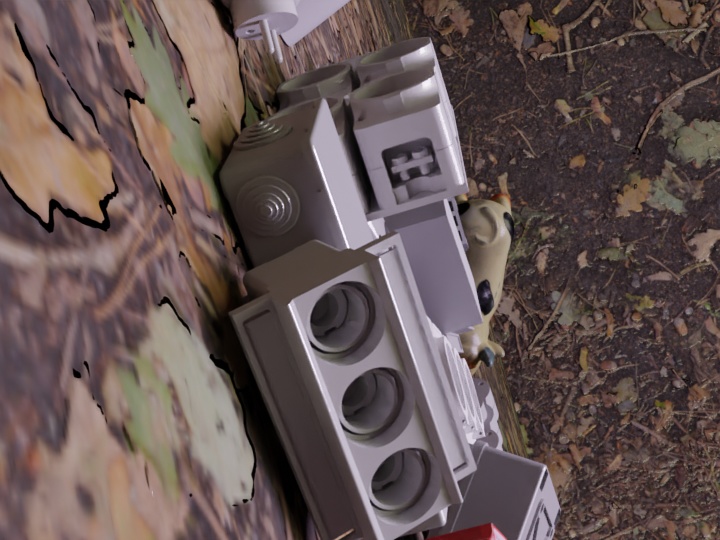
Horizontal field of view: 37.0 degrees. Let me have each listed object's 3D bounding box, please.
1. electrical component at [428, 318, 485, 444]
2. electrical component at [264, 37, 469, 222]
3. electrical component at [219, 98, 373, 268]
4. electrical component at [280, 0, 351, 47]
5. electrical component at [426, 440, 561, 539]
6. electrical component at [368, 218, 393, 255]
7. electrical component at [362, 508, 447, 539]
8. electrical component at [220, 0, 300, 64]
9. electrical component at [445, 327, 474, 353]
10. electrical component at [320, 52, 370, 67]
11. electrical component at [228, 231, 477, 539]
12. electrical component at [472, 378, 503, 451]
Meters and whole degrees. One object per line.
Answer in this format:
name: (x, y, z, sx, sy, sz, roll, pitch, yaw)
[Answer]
electrical component: (0.043, 0.088, 0.744, 0.150, 0.062, 0.089, 46, 29, -72)
electrical component: (0.003, -0.089, 0.668, 0.186, 0.105, 0.060, -85, 157, -68)
electrical component: (-0.029, -0.029, 0.537, 0.099, 0.048, 0.099, -84, 157, -68)
electrical component: (-0.051, -0.225, 0.797, 0.099, 0.064, 0.099, 58, 9, -15)
electrical component: (0.083, 0.180, 0.688, 0.108, 0.056, 0.108, -66, 155, -21)
electrical component: (0.000, 0.000, 0.691, 0.079, 0.043, 0.077, -97, 168, -47)
electrical component: (0.018, 0.105, 0.602, 0.076, 0.047, 0.065, -46, 120, -80)
electrical component: (-0.058, -0.157, 0.611, 0.077, 0.043, 0.079, 27, 48, -78)
electrical component: (0.059, 0.037, 0.935, 0.121, 0.063, 0.078, 24, 50, -79)
electrical component: (0.008, -0.102, 0.885, 0.108, 0.056, 0.108, 64, 13, -50)
electrical component: (-0.005, 0.051, 0.471, 0.063, 0.079, 0.121, 26, -41, 61)
electrical component: (0.113, 0.153, 1.102, 0.138, 0.052, 0.073, -90, 162, -61)
